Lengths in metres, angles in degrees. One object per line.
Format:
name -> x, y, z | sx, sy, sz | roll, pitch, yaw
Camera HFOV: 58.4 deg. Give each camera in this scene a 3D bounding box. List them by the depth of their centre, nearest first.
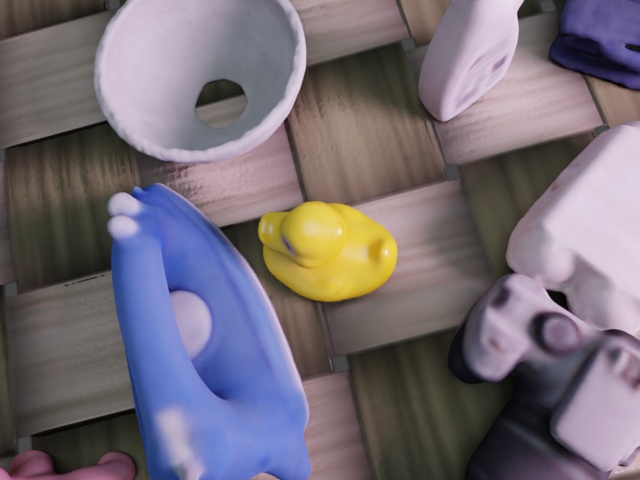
camera -> 0.139, 0.112, 0.363 | 0.143, 0.101, 0.137 | 36, 81, 14

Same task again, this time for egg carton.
egg carton -> 0.210, -0.011, 0.405 | 0.107, 0.069, 0.150 | 40, 82, 14

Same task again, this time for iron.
iron -> -0.099, 0.052, 0.382 | 0.118, 0.141, 0.258 | -23, 74, 0

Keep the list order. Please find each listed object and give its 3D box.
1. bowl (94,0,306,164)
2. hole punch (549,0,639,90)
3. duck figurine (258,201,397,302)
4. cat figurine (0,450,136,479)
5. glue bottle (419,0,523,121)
bowl -> -0.089, -0.130, 0.465 | 0.167, 0.075, 0.167 | -1, 75, 6
hole punch -> 0.245, -0.181, 0.436 | 0.108, 0.091, 0.101 | 21, 78, 11
duck figurine -> 0.004, 0.001, 0.414 | 0.104, 0.086, 0.077 | 9, 76, 8
cat figurine -> -0.204, 0.176, 0.372 | 0.127, 0.118, 0.067 | -3, 74, 5
glue bottle -> 0.109, -0.150, 0.399 | 0.078, 0.173, 0.037 | -37, 74, -4
